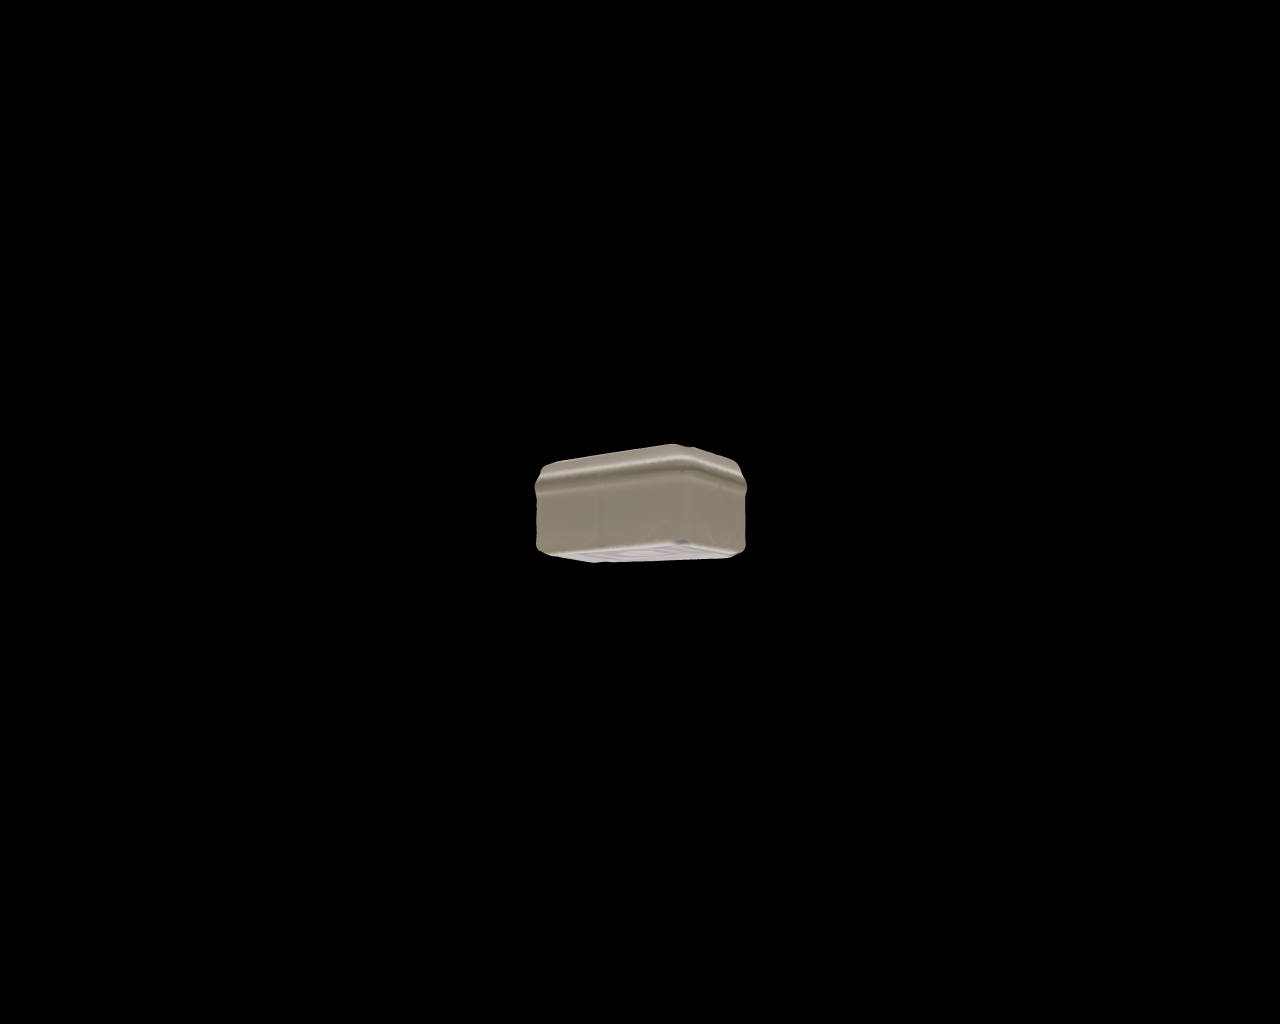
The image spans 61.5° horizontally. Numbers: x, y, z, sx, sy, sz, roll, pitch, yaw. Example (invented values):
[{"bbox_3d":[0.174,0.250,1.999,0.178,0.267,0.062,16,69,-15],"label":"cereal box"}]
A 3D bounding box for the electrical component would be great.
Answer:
[{"bbox_3d":[0.001,-0.003,0.650,0.113,0.057,0.078,-5,-10,32],"label":"electrical component"}]
